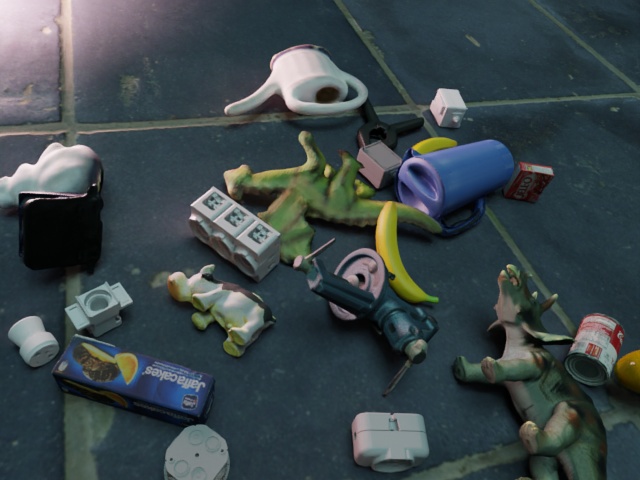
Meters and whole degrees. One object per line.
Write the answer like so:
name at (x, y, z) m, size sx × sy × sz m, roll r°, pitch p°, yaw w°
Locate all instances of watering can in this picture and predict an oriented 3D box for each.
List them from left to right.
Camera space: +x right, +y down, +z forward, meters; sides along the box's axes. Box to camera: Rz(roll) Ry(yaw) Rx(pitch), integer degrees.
watering can at (-0.062, -0.363, 1.199) m, size 0.348 × 0.101 × 0.229 m, roll -7°, pitch 50°, yaw -18°

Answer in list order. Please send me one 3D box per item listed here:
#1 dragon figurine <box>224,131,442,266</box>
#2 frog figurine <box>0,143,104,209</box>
dragon figurine at (0.003, -0.048, 0.954) m, size 0.412 × 0.120 × 0.246 m, roll 31°, pitch 67°, yaw 11°
frog figurine at (-0.455, -0.103, 0.869) m, size 0.159 × 0.120 × 0.140 m, roll 7°, pitch 66°, yaw -22°
